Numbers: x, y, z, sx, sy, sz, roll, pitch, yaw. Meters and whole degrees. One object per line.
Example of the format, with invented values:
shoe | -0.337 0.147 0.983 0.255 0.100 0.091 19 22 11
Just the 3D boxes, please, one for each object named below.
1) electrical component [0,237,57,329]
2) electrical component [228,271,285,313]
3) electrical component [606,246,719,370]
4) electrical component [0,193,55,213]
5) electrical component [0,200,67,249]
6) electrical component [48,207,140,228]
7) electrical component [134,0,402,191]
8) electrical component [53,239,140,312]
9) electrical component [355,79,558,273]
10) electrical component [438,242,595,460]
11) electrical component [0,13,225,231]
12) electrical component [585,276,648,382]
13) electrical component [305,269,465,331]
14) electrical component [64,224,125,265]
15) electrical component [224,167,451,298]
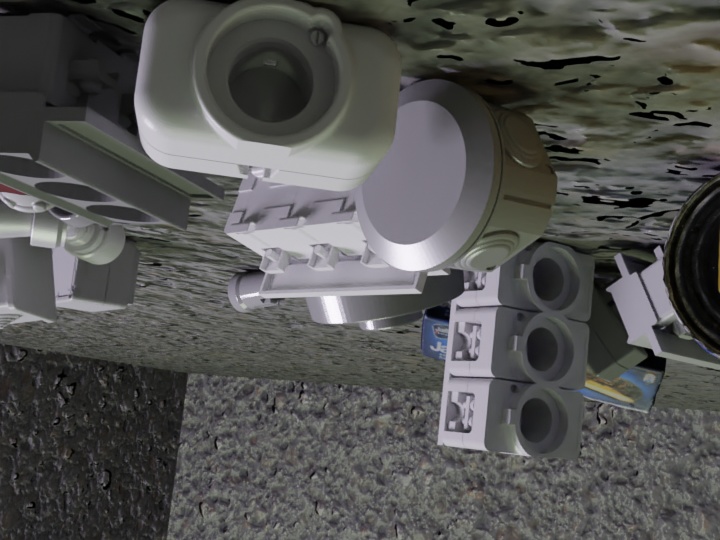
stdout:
electrical component | -0.271 -0.005 0.815 0.048 0.099 0.099 -7 170 2
electrical component | -0.099 0.019 1.046 0.046 0.040 0.040 -10 163 39
electrical component | 0.240 0.026 0.753 0.121 0.078 0.063 13 139 -39
electrical component | -0.181 -0.061 0.575 0.048 0.048 0.062 6 164 4
electrical component | -0.228 -0.039 0.736 0.055 0.045 0.045 8 171 -16
electrical component | -0.153 -0.048 0.636 0.066 0.048 0.055 1 177 31
electrical component | -0.035 -0.066 0.407 0.095 0.053 0.059 7 171 -8
electrical component | -0.243 0.004 0.965 0.061 0.061 0.096 11 170 -32
electrical component | 0.040 -0.038 0.460 0.051 0.080 0.080 8 172 -42
electrical component | 0.117 0.057 0.777 0.089 0.150 0.062 12 170 -32
electrical component | -0.118 -0.061 0.464 0.079 0.063 0.121 3 171 18
electrical component | 0.196 0.030 0.833 0.076 0.083 0.047 -37 156 14
electrical component | 0.014 0.004 0.677 0.108 0.060 0.108 -11 -172 1
electrical component | -0.206 -0.029 0.803 0.040 0.040 0.078 4 171 10
electrical component | -0.011 -0.028 0.576 0.121 0.078 0.063 -3 152 45
